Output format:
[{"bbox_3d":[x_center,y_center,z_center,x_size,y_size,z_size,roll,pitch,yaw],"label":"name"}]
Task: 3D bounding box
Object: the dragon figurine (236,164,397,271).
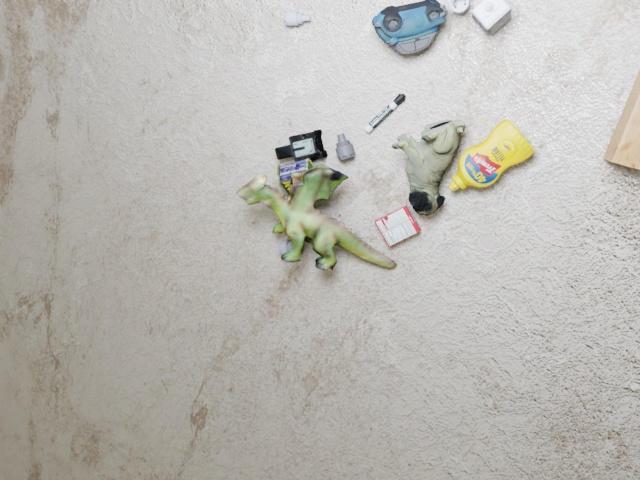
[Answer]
[{"bbox_3d":[0.004,-0.062,1.229,0.410,0.237,0.125,10,35,-1],"label":"dragon figurine"}]
